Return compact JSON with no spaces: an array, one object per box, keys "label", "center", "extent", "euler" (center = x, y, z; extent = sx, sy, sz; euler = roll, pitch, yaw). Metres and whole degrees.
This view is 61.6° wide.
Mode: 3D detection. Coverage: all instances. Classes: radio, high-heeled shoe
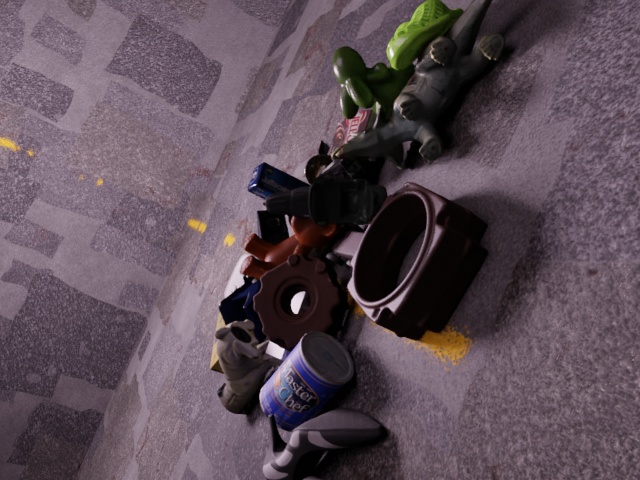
[{"label":"radio","center":[-0.107,0.025,1.280],"extent":[0.230,0.073,0.130],"euler":[-111,18,-60]},{"label":"high-heeled shoe","center":[0.001,0.334,0.809],"extent":[0.249,0.086,0.145],"euler":[-12,90,42]}]

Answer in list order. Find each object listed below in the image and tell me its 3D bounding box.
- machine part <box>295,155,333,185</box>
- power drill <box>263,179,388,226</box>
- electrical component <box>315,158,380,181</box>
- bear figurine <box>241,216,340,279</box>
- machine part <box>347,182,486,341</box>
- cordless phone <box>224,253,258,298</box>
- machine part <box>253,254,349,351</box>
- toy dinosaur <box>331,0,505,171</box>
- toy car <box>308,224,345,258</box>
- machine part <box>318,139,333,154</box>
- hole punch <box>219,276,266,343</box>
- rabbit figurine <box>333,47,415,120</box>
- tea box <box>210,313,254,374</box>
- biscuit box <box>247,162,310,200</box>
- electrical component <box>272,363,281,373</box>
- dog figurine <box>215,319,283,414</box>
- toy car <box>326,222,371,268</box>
[{"label":"machine part","center":[-0.013,-0.161,1.287],"extent":[0.079,0.079,0.243],"euler":[-66,10,-1]},{"label":"power drill","center":[0.012,-0.063,0.940],"extent":[0.207,0.232,0.086],"euler":[156,113,-86]},{"label":"electrical component","center":[0.058,-0.149,1.123],"extent":[0.115,0.058,0.134],"euler":[-43,10,-30]},{"label":"bear figurine","center":[-0.055,0.000,1.078],"extent":[0.195,0.132,0.120],"euler":[-50,24,29]},{"label":"machine part","center":[0.132,0.025,0.787],"extent":[0.201,0.087,0.202],"euler":[-61,23,10]},{"label":"cordless phone","center":[-0.187,0.115,1.365],"extent":[0.146,0.089,0.184],"euler":[-65,8,0]},{"label":"machine part","center":[-0.037,0.114,0.987],"extent":[0.179,0.056,0.179],"euler":[-7,71,19]},{"label":"toy dinosaur","center":[0.193,-0.268,0.928],"extent":[0.404,0.131,0.192],"euler":[-52,18,9]},{"label":"toy car","center":[-0.002,-0.004,1.163],"extent":[0.201,0.056,0.074],"euler":[-61,22,10]},{"label":"machine part","center":[0.047,-0.223,1.297],"extent":[0.139,0.039,0.084],"euler":[-3,68,53]},{"label":"hole punch","center":[-0.153,0.165,1.237],"extent":[0.092,0.142,0.116],"euler":[1,31,40]},{"label":"rabbit figurine","center":[0.093,-0.328,1.134],"extent":[0.121,0.170,0.159],"euler":[-23,46,60]},{"label":"tea box","center":[-0.202,0.242,1.307],"extent":[0.068,0.098,0.170],"euler":[-50,28,36]},{"label":"biscuit box","center":[-0.059,-0.099,1.196],"extent":[0.059,0.202,0.063],"euler":[-17,53,59]},{"label":"electrical component","center":[-0.080,0.289,1.045],"extent":[0.078,0.045,0.102],"euler":[-40,32,44]},{"label":"dog figurine","center":[-0.187,0.279,1.146],"extent":[0.190,0.172,0.121],"euler":[-51,14,15]},{"label":"toy car","center":[0.068,0.012,0.984],"extent":[0.089,0.053,0.202],"euler":[-63,14,-5]}]
